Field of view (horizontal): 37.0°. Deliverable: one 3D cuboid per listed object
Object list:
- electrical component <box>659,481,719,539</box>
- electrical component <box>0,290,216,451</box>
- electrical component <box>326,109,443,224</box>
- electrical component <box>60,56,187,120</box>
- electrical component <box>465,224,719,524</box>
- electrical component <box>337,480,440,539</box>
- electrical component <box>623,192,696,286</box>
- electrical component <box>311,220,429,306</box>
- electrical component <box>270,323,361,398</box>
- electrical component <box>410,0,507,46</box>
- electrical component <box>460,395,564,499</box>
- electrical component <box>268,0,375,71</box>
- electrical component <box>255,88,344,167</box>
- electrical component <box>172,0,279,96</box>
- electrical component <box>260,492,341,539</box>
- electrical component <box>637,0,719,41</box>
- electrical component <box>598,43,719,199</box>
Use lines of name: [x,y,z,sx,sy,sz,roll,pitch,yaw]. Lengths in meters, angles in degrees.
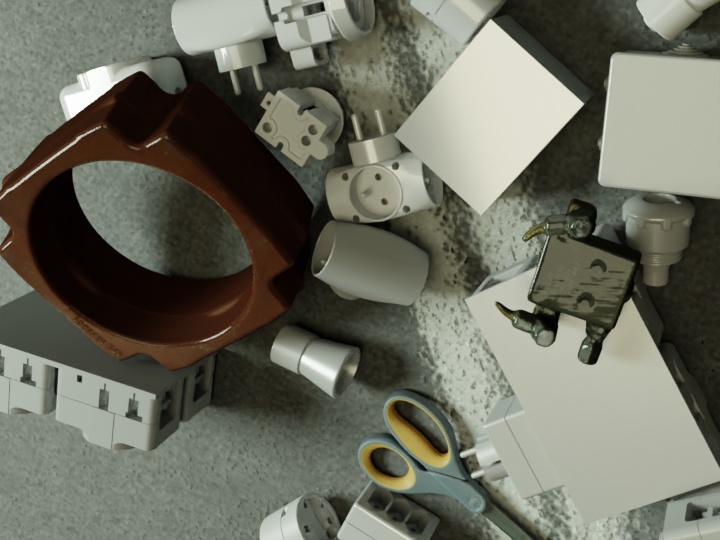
electrical component: [0.271,0.238,0.758,0.060,0.105,0.186,-20,98,25]
electrical component: [-0.228,0.084,0.900,0.186,0.105,0.060,15,111,16]
electrical component: [0.014,-0.078,0.791,0.077,0.044,0.079,-10,102,23]
electrical component: [-0.183,-0.132,0.844,0.095,0.054,0.059,-11,102,23]
electrical component: [0.171,0.073,0.770,0.105,0.060,0.186,-26,96,26]
electrical component: [0.016,0.225,0.883,0.066,0.047,0.076,30,114,10]
electrical component: [0.204,-0.020,0.738,0.048,0.048,0.062,5,115,19]
electrical component: [0.000,0.000,0.814,0.077,0.043,0.079,18,157,-20]
electrical component: [-0.038,0.069,0.860,0.065,0.044,0.044,24,113,18]
electrical component: [0.070,-0.186,0.731,0.047,0.055,0.055,42,116,0]
electrical component: [0.114,0.137,0.819,0.077,0.047,0.065,-26,96,26]
electrical component: [-0.026,-0.187,0.765,0.057,0.058,0.078,-8,103,26]
electrical component: [-0.041,-0.109,0.796,0.066,0.055,0.048,37,115,6]
electrical component: [-0.092,-0.171,0.802,0.077,0.044,0.079,-8,103,22]
electrical component: [-0.051,0.222,0.905,0.047,0.055,0.055,-32,93,29]
electrical component: [0.211,-0.179,0.688,0.044,0.044,0.065,49,121,1]
electrical component: [0.209,-0.098,0.708,0.100,0.048,0.099,8,109,18]
